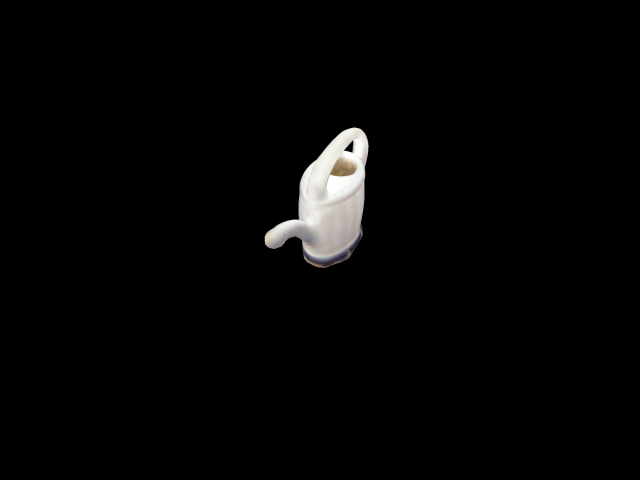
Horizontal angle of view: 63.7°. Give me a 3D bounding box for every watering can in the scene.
[{"bbox_3d":[0.003,-0.043,0.850,0.104,0.219,0.355,18,46,18],"label":"watering can"}]
